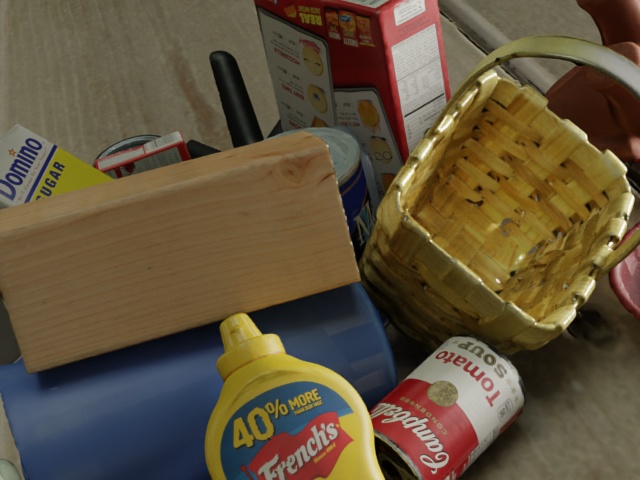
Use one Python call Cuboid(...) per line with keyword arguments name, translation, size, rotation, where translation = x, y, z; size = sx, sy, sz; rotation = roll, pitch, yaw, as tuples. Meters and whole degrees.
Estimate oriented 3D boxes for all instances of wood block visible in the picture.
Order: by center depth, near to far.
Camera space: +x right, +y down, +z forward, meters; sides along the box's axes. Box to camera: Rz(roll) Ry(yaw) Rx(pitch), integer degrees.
Cuboid(name="wood block", translation=(-0.091, 0.003, 0.668), size=(0.206, 0.091, 0.090), rotation=(-16, 14, -7))

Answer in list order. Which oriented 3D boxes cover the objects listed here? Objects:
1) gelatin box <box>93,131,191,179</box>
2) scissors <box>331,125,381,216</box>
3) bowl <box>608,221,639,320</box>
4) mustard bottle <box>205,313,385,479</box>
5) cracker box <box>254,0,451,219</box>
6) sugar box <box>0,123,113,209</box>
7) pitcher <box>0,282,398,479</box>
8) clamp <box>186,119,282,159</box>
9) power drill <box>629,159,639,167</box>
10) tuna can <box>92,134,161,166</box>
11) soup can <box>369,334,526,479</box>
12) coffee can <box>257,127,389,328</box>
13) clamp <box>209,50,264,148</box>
Cuboid(name="gelatin box", translation=(-0.162, -0.054, 1.018), size=(0.089, 0.073, 0.030), rotation=(-21, 32, -5))
Cuboid(name="scissors", translation=(0.051, -0.018, 0.824), size=(0.016, 0.096, 0.202), rotation=(-23, 42, -18))
Cuboid(name="bowl", translation=(0.276, 0.035, 0.707), size=(0.162, 0.055, 0.162), rotation=(-12, 33, 8))
Cuboid(name="mustard bottle", translation=(-0.011, 0.128, 0.602), size=(0.096, 0.058, 0.192), rotation=(-24, 70, -7))
Cuboid(name="cracker box", translation=(0.035, -0.116, 0.892), size=(0.072, 0.214, 0.164), rotation=(-32, 36, -28))
Cuboid(name="sugar box", translation=(-0.220, -0.025, 0.939), size=(0.176, 0.048, 0.093), rotation=(31, 43, -2))
Cuboid(name="pitcher", translation=(-0.072, 0.112, 0.693), size=(0.242, 0.149, 0.145), rotation=(-20, 5, -12))
Cuboid(name="clamp", translation=(-0.075, -0.065, 1.028), size=(0.120, 0.039, 0.171), rotation=(-17, 33, 7))
Cuboid(name="power drill", translation=(0.352, -0.087, 0.853), size=(0.184, 0.057, 0.188), rotation=(-32, 36, -21))
Cuboid(name="tuna can", translation=(-0.189, -0.073, 1.095), size=(0.086, 0.034, 0.086), rotation=(-12, 33, 8))
Cuboid(name="soup can", translation=(0.073, 0.114, 0.668), size=(0.102, 0.068, 0.069), rotation=(-37, 38, -30))
Cuboid(name="coffee can", translation=(-0.005, 0.001, 0.804), size=(0.103, 0.140, 0.103), rotation=(-12, 33, 7))
Cuboid(name="clamp", translation=(-0.057, -0.059, 0.929), size=(0.210, 0.165, 0.036), rotation=(32, 20, 30))
